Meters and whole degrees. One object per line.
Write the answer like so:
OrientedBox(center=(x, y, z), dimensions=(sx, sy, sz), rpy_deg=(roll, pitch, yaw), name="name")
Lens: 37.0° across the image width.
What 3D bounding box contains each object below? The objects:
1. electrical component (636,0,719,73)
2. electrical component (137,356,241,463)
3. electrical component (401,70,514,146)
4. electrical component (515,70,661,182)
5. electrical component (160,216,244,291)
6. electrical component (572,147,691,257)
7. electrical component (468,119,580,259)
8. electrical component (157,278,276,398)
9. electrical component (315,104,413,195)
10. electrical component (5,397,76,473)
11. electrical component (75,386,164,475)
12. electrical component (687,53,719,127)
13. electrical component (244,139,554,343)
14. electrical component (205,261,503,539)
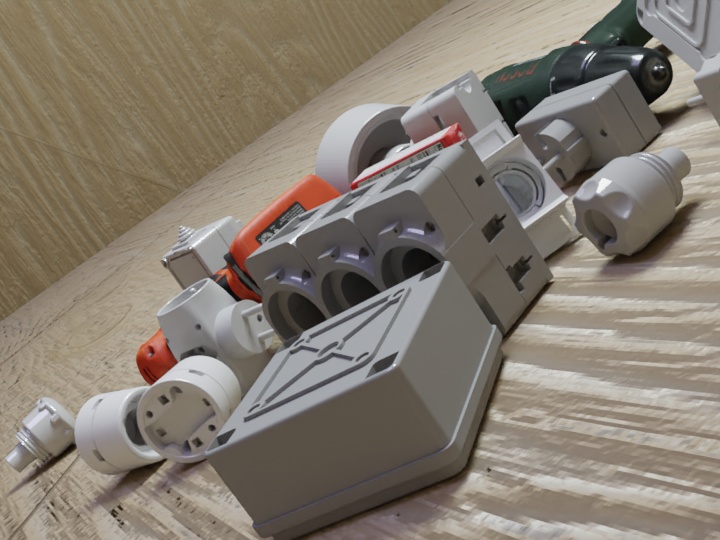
OrientedBox(center=(0.221, -0.172, 0.657), dimensions=(0.057, 0.078, 0.113), rpy_deg=(-11, 36, -8), name="electrical component")
OrientedBox(center=(-0.104, 0.085, 0.669), dimensions=(0.055, 0.055, 0.047), rpy_deg=(-30, 9, 18), name="electrical component")
OrientedBox(center=(0.075, -0.087, 0.773), dimensions=(0.056, 0.089, 0.050), rpy_deg=(-26, 15, 33), name="electrical component")
OrientedBox(center=(0.136, -0.083, 0.701), dimensions=(0.076, 0.047, 0.083), rpy_deg=(-41, 14, -25), name="electrical component")
OrientedBox(center=(-0.125, -0.004, 0.955), dimensions=(0.061, 0.096, 0.062), rpy_deg=(-43, 15, -35), name="electrical component")
OrientedBox(center=(0.139, -0.038, 0.536), dimensions=(0.062, 0.043, 0.043), rpy_deg=(-38, 13, -23), name="electrical component")
OrientedBox(center=(0.086, -0.040, 0.621), dimensions=(0.042, 0.081, 0.064), rpy_deg=(-35, -10, -3), name="electrical component")
OrientedBox(center=(-0.085, 0.043, 0.721), dimensions=(0.079, 0.077, 0.043), rpy_deg=(-24, 16, 38), name="electrical component")
OrientedBox(center=(0.027, -0.075, 0.824), dimensions=(0.108, 0.108, 0.060), rpy_deg=(-38, 19, -19), name="electrical component")
OrientedBox(center=(-0.266, 0.140, 0.896), dimensions=(0.062, 0.048, 0.048), rpy_deg=(-45, 15, -16), name="electrical component")
OrientedBox(center=(-0.153, 0.105, 0.714), dimensions=(0.047, 0.055, 0.055), rpy_deg=(-19, 20, 40), name="electrical component")
OrientedBox(center=(0.213, -0.105, 0.588), dimensions=(0.083, 0.047, 0.076), rpy_deg=(-41, 14, -28), name="electrical component")
OrientedBox(center=(0.015, 0.002, 0.592), dimensions=(0.150, 0.089, 0.062), rpy_deg=(-20, 19, 48), name="electrical component")
OrientedBox(center=(0.001, 0.058, 0.492), dimensions=(0.109, 0.056, 0.108), rpy_deg=(-28, 14, 27), name="electrical component")
